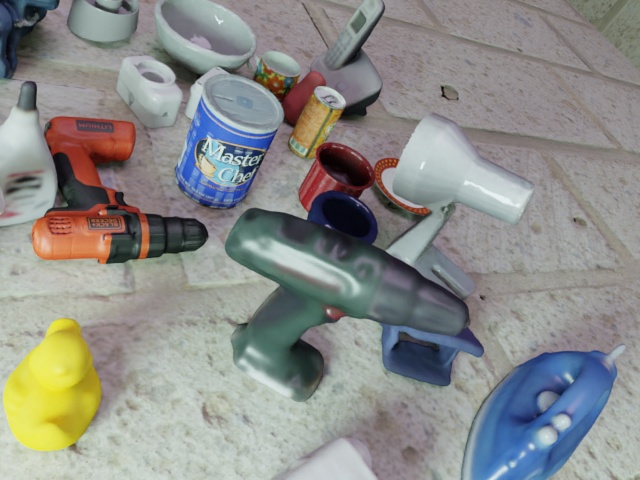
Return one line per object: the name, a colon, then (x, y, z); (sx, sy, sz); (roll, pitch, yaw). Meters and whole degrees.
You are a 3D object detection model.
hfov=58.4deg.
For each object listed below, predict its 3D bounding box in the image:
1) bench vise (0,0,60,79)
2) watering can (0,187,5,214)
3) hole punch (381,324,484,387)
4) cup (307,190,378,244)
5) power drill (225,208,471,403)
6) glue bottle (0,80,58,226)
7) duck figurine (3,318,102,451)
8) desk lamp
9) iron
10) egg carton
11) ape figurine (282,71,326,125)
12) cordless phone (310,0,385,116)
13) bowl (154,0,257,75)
bench vise: (-0.371, -0.321, 0.699); (0.122, 0.219, 0.207); (5, 48, -29)
watering can: (-0.353, -0.033, 0.453); (0.173, 0.194, 0.100); (-24, 66, -44)
hole punch: (0.133, 0.111, 0.706); (0.109, 0.091, 0.101); (18, 43, -17)
cup: (0.007, 0.003, 0.727); (0.091, 0.095, 0.118); (48, 43, 16)
power drill: (0.001, 0.072, 0.569); (0.230, 0.208, 0.076); (30, 41, -4)
glue bottle: (-0.292, -0.083, 0.557); (0.078, 0.173, 0.037); (-24, 66, -44)
duck figurine: (-0.219, 0.115, 0.479); (0.078, 0.086, 0.104); (10, 46, -25)
desk lamp: (0.175, -0.038, 0.783); (0.203, 0.213, 0.118); (41, 41, 9)
iron: (0.270, 0.205, 0.666); (0.259, 0.141, 0.118); (-25, 66, -45)
egg carton: (0.004, 0.246, 0.510); (0.151, 0.069, 0.107); (-21, 64, -44)
ape figurine: (-0.019, -0.234, 0.940); (0.076, 0.092, 0.077); (3, 49, -30)
cordless phone: (0.069, -0.327, 1.014); (0.094, 0.185, 0.147); (-4, 53, -35)
bowl: (-0.190, -0.317, 0.923); (0.168, 0.074, 0.167); (18, 43, -17)
